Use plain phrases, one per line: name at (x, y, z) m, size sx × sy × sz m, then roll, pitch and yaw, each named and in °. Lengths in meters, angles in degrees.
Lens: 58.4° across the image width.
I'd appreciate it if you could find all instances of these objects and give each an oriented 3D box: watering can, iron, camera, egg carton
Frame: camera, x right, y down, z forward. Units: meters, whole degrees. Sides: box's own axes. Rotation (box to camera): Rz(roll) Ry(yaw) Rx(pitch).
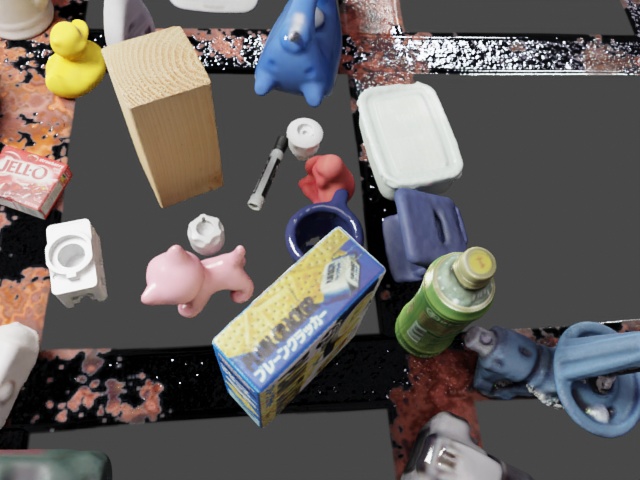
watering can at (-0.439, -0.382, 0.784) m, size 0.173 × 0.194 × 0.101 m, roll -8°, pitch 65°, yaw -9°
iron at (-0.018, -0.326, 0.828) m, size 0.118 × 0.141 × 0.258 m, roll 12°, pitch 64°, yaw 0°
camera at (0.155, 0.266, 0.587) m, size 0.136 × 0.101 × 0.143 m, roll 24°, pitch 65°, yaw 6°
egg carton at (-0.371, 0.153, 0.606) m, size 0.107 × 0.069 × 0.150 m, roll 15°, pitch 64°, yaw 2°

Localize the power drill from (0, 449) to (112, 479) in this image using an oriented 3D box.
power drill at (-0.292, 0.226, 0.502) m, size 0.229 × 0.208 × 0.075 m, roll -2°, pitch 65°, yaw -7°

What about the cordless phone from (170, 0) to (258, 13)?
cordless phone at (-0.160, -0.430, 0.840) m, size 0.147 × 0.185 × 0.094 m, roll 0°, pitch 65°, yaw -5°

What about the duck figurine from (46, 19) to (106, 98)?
duck figurine at (-0.347, -0.258, 0.794) m, size 0.077 × 0.086 × 0.104 m, roll 18°, pitch 64°, yaw 3°

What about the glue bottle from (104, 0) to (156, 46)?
glue bottle at (-0.268, -0.317, 0.782) m, size 0.037 × 0.173 × 0.078 m, roll 27°, pitch 65°, yaw 8°

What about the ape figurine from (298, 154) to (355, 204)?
ape figurine at (0.011, -0.080, 0.742) m, size 0.076 × 0.092 × 0.078 m, roll 7°, pitch 64°, yaw -2°

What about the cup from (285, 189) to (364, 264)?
cup at (0.006, 0.003, 0.701) m, size 0.091 × 0.095 × 0.118 m, roll 18°, pitch 64°, yaw 4°

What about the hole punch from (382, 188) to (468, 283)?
hole punch at (0.137, -0.009, 0.721) m, size 0.101 × 0.091 × 0.108 m, roll -5°, pitch 65°, yaw -8°

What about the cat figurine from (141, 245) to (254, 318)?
cat figurine at (-0.142, 0.039, 0.656) m, size 0.128 × 0.118 × 0.067 m, roll -19°, pitch 68°, yaw -14°

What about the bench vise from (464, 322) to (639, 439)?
bench vise at (0.263, 0.139, 0.592) m, size 0.207 × 0.220 × 0.121 m, roll 2°, pitch 64°, yaw -4°
